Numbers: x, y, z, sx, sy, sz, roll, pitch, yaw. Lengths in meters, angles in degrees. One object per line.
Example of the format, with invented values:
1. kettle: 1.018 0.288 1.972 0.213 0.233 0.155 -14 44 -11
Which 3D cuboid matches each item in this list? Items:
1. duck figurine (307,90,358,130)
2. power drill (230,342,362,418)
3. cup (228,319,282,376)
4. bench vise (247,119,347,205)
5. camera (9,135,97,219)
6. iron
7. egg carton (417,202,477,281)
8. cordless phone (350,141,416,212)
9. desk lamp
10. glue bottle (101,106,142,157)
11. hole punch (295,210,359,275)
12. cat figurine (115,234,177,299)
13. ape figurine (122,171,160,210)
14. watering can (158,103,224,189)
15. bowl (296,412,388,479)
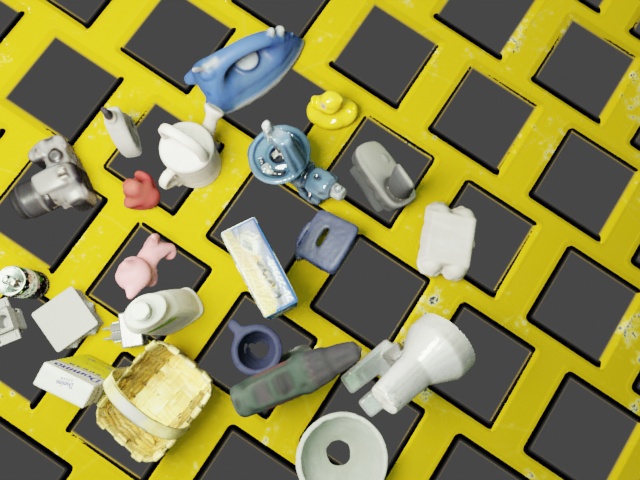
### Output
1. duck figurine: 0.027 -0.268 1.145 0.104 0.086 0.077 4 81 -3
2. power drill: -0.042 0.233 1.004 0.230 0.208 0.075 -25 83 -7
3. cup: -0.125 0.194 1.062 0.118 0.095 0.092 45 82 4
4. bench vise: -0.040 -0.154 1.056 0.207 0.219 0.121 14 81 -1
5. camera: -0.518 -0.110 1.081 0.137 0.101 0.143 -26 84 -7
6. iron: -0.139 -0.359 1.121 0.258 0.141 0.118 -33 84 -7
7. egg carton: 0.249 0.003 1.126 0.107 0.069 0.150 10 81 -2
8. cordless phone: 0.128 -0.133 1.081 0.094 0.185 0.147 -37 85 -8
9. desk lamp: 0.153 0.231 1.013 0.203 0.213 0.118 -39 85 -8
10. glue bottle: -0.376 -0.213 1.069 0.037 0.173 0.078 -14 82 -5
11. hole punch: 0.010 0.004 1.101 0.101 0.091 0.109 30 81 2
12. cat figurine: -0.330 0.044 1.061 0.067 0.117 0.128 29 81 2
13. ape figurine: -0.348 -0.095 1.094 0.076 0.092 0.078 39 81 3
14. watering can: -0.242 -0.174 1.060 0.101 0.194 0.173 12 81 -1
15. bowl: 0.038 0.397 1.052 0.167 0.074 0.167 1 81 -3
